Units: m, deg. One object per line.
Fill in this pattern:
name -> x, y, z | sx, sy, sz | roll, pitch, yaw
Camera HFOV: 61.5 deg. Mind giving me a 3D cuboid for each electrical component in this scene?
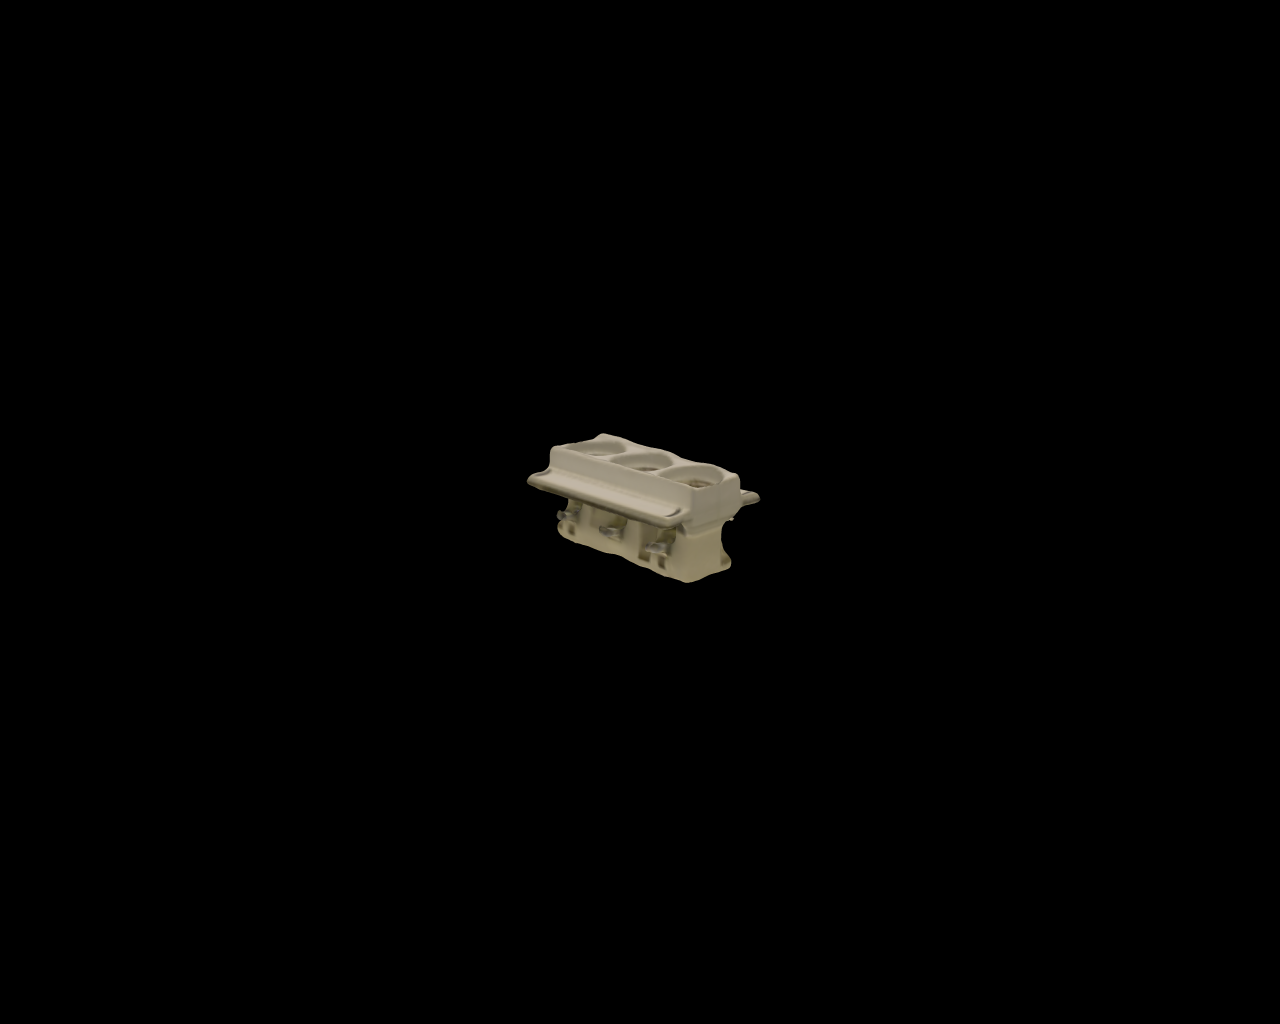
electrical component -> 0.001, -0.003, 0.650 | 0.079, 0.063, 0.121 | -18, 26, -41
